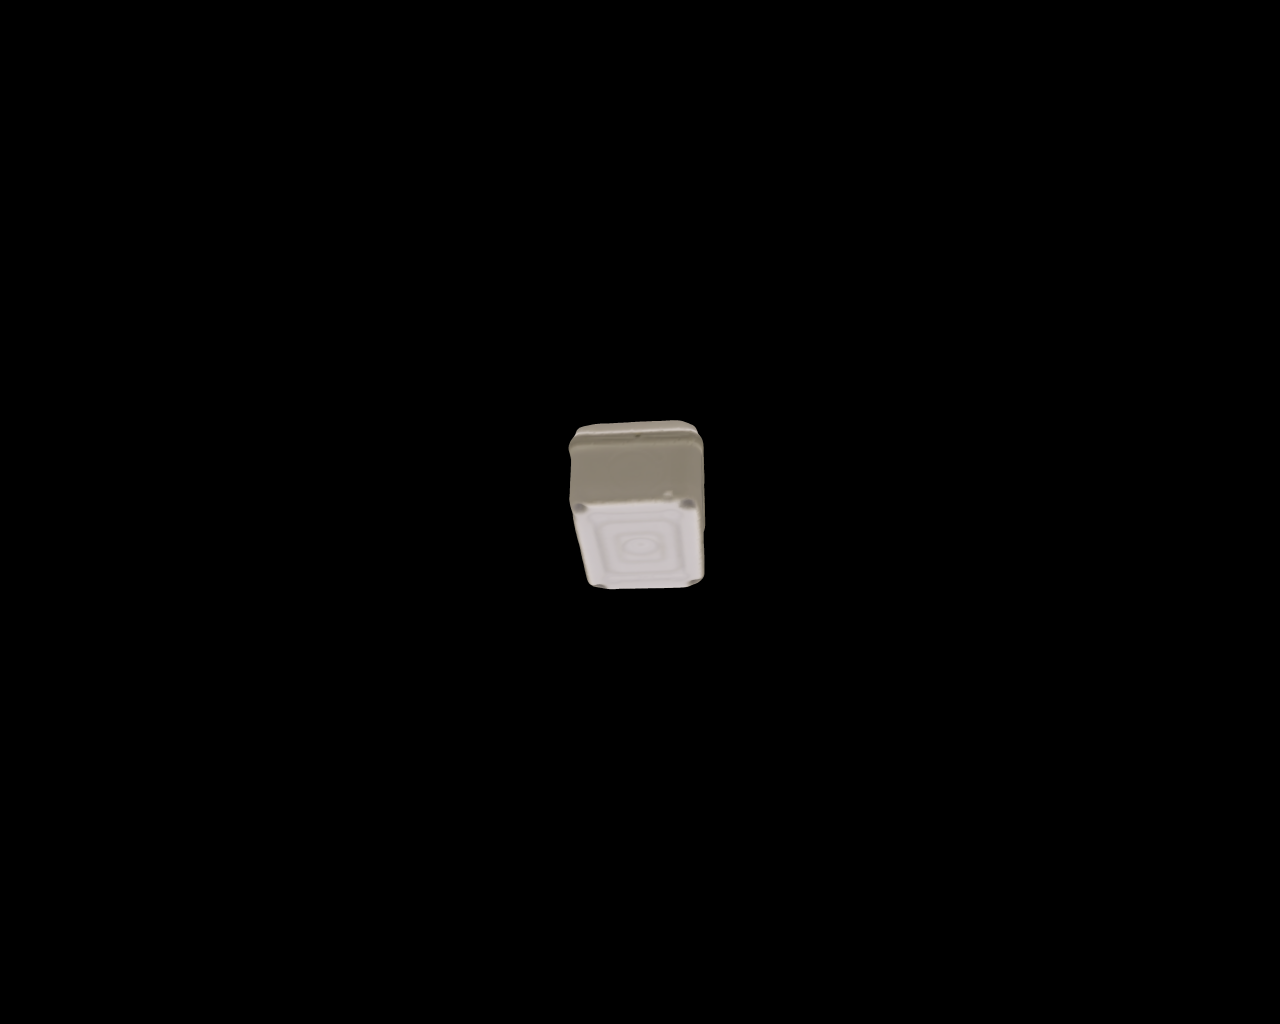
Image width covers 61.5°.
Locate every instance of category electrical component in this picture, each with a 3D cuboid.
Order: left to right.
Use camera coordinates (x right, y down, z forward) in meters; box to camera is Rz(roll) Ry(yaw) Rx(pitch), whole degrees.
[{"bbox_3d":[0.001,-0.003,0.650,0.078,0.057,0.113,-2,-31,3],"label":"electrical component"}]
